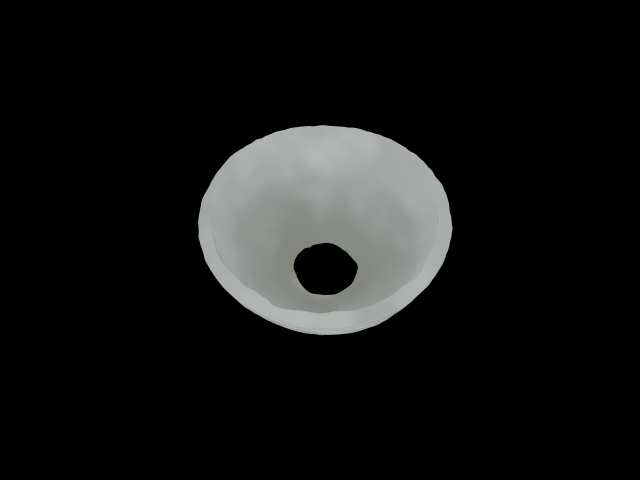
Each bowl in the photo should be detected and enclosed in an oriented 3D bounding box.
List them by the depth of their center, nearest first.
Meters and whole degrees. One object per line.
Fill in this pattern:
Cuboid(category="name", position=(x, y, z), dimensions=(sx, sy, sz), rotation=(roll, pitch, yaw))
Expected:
Cuboid(category="bowl", position=(0.004, 0.001, 0.400), dimensions=(0.167, 0.075, 0.167), rotation=(0, 54, 0))
